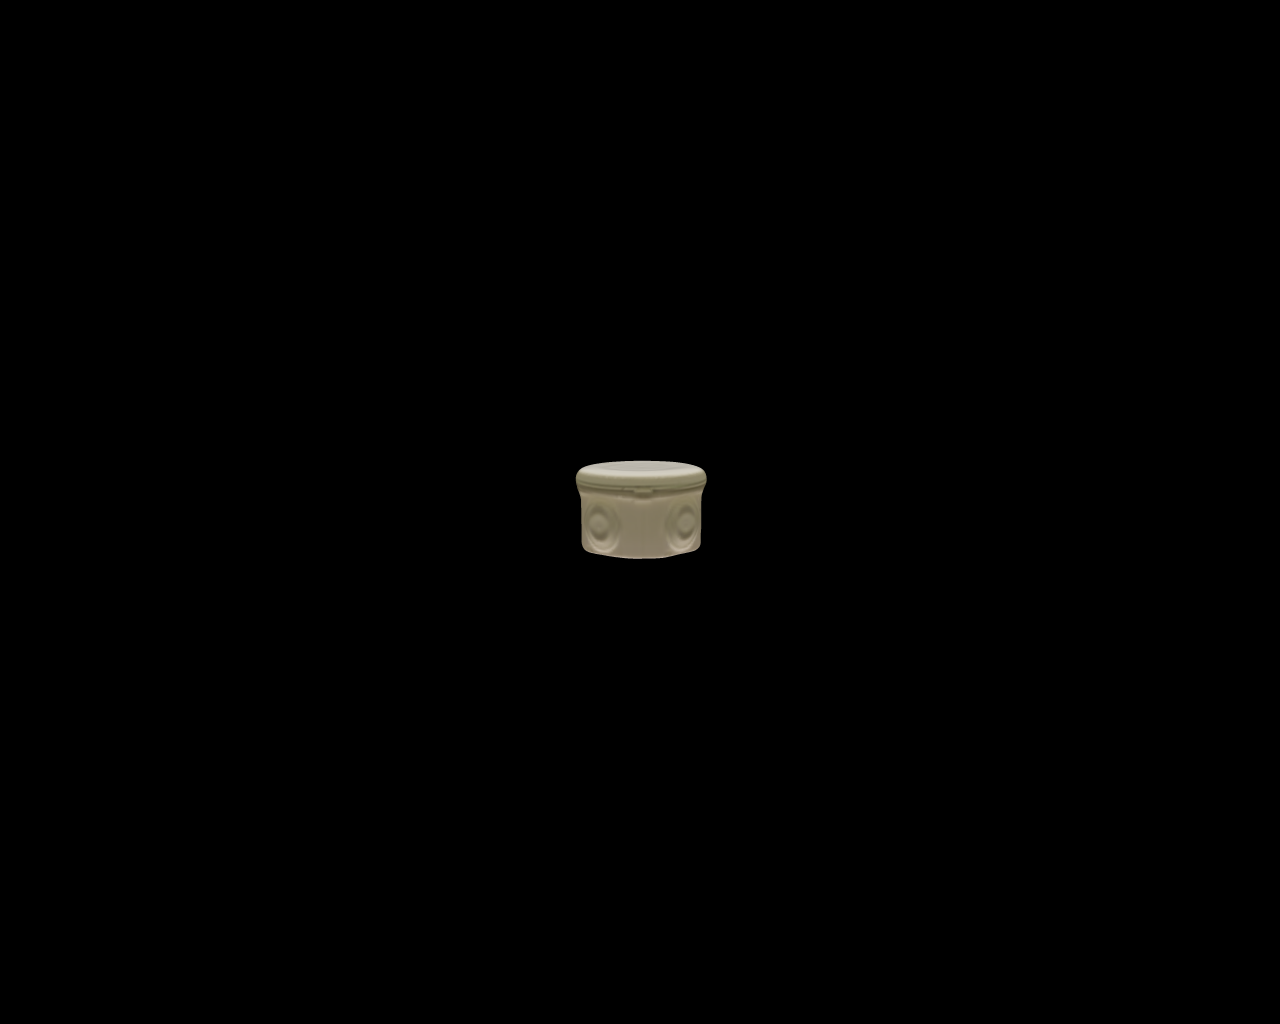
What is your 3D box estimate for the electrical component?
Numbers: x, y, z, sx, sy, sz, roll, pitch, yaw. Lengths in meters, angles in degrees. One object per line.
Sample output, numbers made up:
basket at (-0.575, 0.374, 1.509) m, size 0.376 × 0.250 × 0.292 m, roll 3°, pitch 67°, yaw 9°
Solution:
electrical component at (0.001, -0.003, 0.650) m, size 0.080 × 0.051 × 0.080 m, roll 0°, pitch 9°, yaw 0°
